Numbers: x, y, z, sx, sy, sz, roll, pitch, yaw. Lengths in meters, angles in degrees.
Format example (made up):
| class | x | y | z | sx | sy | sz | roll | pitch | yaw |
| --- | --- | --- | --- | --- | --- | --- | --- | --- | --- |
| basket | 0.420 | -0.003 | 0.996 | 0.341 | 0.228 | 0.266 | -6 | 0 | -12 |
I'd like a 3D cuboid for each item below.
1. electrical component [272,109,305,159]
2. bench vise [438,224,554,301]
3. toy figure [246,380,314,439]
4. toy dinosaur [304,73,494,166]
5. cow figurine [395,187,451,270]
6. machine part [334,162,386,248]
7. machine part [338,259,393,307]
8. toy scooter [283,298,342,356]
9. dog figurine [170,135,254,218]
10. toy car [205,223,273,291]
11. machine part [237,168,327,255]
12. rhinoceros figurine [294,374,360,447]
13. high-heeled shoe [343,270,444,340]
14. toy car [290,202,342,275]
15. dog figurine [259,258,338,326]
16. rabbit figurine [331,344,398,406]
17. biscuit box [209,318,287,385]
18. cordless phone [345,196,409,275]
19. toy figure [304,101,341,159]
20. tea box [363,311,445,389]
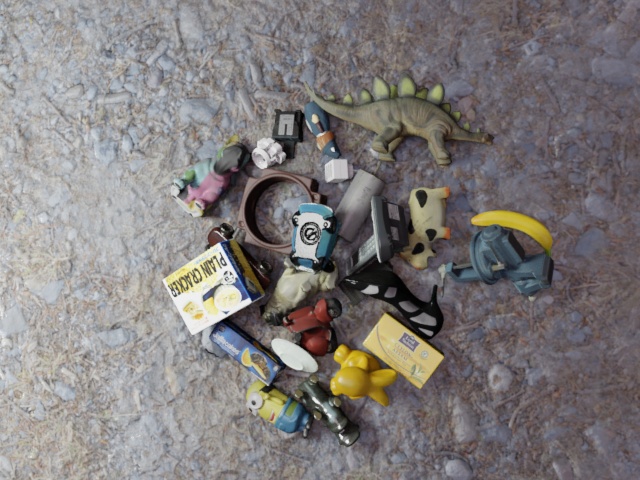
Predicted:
| class | x | y | z | sx | sy | sz | roll | pitch | yaw |
| --- | --- | --- | --- | --- | --- | --- | --- | --- | --- |
| electrical component | -0.083 | -0.270 | 1.370 | 0.075 | 0.047 | 0.119 | 8 | 88 | 14 |
| bench vise | 0.383 | 0.062 | 1.200 | 0.241 | 0.223 | 0.129 | -17 | 47 | 44 |
| toy figure | -0.100 | 0.416 | 1.325 | 0.180 | 0.089 | 0.082 | 26 | 98 | 5 |
| toy dinosaur | 0.182 | -0.290 | 1.286 | 0.472 | 0.105 | 0.198 | 9 | 82 | 4 |
| cow figurine | 0.241 | -0.027 | 1.265 | 0.127 | 0.085 | 0.194 | 1 | 89 | 8 |
| machine part | 0.088 | -0.082 | 1.304 | 0.079 | 0.079 | 0.243 | 31 | 95 | 12 |
| machine part | 0.115 | 0.094 | 1.312 | 0.139 | 0.039 | 0.084 | -37 | 75 | 10 |
| toy scooter | -0.023 | 0.211 | 1.269 | 0.135 | 0.183 | 0.075 | -7 | 41 | -16 |
| dog figurine | -0.267 | -0.169 | 1.381 | 0.108 | 0.191 | 0.219 | 47 | 68 | -7 |
| toy car | -0.196 | 0.045 | 1.318 | 0.202 | 0.053 | 0.089 | 41 | 112 | 10 |
| machine part | -0.095 | -0.070 | 1.343 | 0.201 | 0.087 | 0.201 | 15 | 92 | 13 |
| rhinoceros figurine | 0.016 | 0.410 | 1.285 | 0.073 | 0.112 | 0.190 | -39 | 64 | -19 |
| high-heeled shoe | 0.170 | 0.155 | 1.257 | 0.249 | 0.086 | 0.145 | 8 | 111 | 1 |
| toy car | -0.003 | -0.004 | 1.239 | 0.109 | 0.103 | 0.161 | 10 | 95 | 29 |
| dog figurine | -0.049 | 0.127 | 1.332 | 0.190 | 0.172 | 0.121 | -57 | 49 | 40 |
| rabbit figurine | 0.090 | 0.326 | 1.238 | 0.163 | 0.173 | 0.122 | 19 | 88 | 17 |
| biscuit box | -0.184 | 0.280 | 1.358 | 0.203 | 0.063 | 0.059 | 34 | 93 | 12 |
| cordless phone | 0.117 | -0.002 | 1.271 | 0.184 | 0.088 | 0.147 | -42 | 41 | 45 |
| toy figure | 0.008 | -0.270 | 1.341 | 0.058 | 0.064 | 0.154 | -24 | 86 | 47 |
| tea box | 0.198 | 0.257 | 1.269 | 0.170 | 0.068 | 0.098 | 35 | 94 | 13 |
